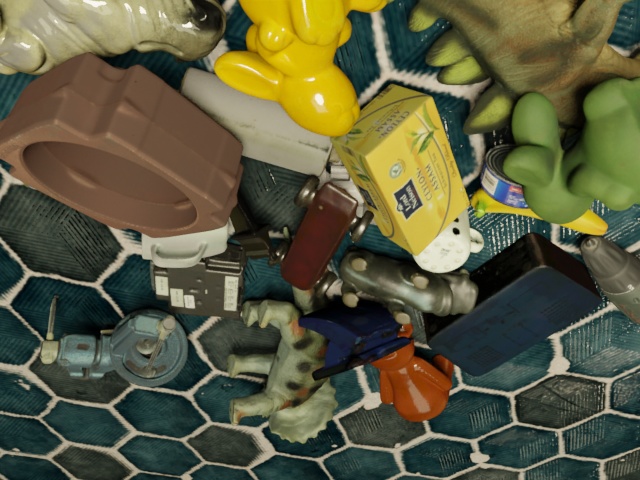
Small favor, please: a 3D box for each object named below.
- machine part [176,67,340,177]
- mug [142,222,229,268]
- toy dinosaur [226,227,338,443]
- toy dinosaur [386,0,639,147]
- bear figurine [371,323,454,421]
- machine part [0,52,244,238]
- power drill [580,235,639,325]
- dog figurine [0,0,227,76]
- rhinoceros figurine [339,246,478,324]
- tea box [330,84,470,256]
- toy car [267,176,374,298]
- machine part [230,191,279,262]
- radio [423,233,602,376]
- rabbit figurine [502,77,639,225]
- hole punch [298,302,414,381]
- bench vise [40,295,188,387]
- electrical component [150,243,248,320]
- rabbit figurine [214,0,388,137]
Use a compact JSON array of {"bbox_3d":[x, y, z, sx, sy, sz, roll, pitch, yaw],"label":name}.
[{"bbox_3d":[-0.070,-0.128,0.591,0.243,0.079,0.079,14,130,-10],"label":"machine part"},{"bbox_3d":[-0.170,-0.008,0.686,0.107,0.110,0.080,0,125,-15],"label":"mug"},{"bbox_3d":[-0.032,0.171,0.832,0.192,0.131,0.404,7,123,-26],"label":"toy dinosaur"},{"bbox_3d":[0.219,-0.178,0.521,0.471,0.105,0.198,30,131,-9],"label":"toy dinosaur"},{"bbox_3d":[0.128,0.188,0.855,0.120,0.132,0.195,-25,108,20],"label":"bear figurine"},{"bbox_3d":[-0.195,-0.083,0.543,0.202,0.087,0.200,-5,151,40],"label":"machine part"},{"bbox_3d":[0.476,0.058,0.696,0.207,0.086,0.231,-11,140,40],"label":"power drill"},{"bbox_3d":[-0.205,-0.196,0.515,0.190,0.121,0.172,23,140,-27],"label":"dog figurine"},{"bbox_3d":[0.118,0.062,0.732,0.190,0.112,0.073,14,105,7],"label":"rhinoceros figurine"},{"bbox_3d":[0.095,-0.074,0.601,0.098,0.068,0.169,-45,135,-8],"label":"tea box"},{"bbox_3d":[-0.001,-0.002,0.644,0.089,0.053,0.202,34,142,6],"label":"toy car"},{"bbox_3d":[-0.098,-0.036,0.656,0.039,0.084,0.138,-29,105,-22],"label":"machine part"},{"bbox_3d":[0.267,0.099,0.782,0.131,0.073,0.229,32,123,-22],"label":"radio"},{"bbox_3d":[0.245,-0.063,0.496,0.159,0.121,0.170,23,155,-10],"label":"rabbit figurine"},{"bbox_3d":[0.046,0.126,0.724,0.142,0.092,0.116,-5,165,-47],"label":"hole punch"},{"bbox_3d":[-0.288,0.151,0.801,0.223,0.129,0.240,22,147,-26],"label":"bench vise"},{"bbox_3d":[-0.172,0.052,0.765,0.134,0.058,0.114,9,129,-5],"label":"electrical component"},{"bbox_3d":[-0.020,-0.172,0.500,0.163,0.122,0.173,6,137,27],"label":"rabbit figurine"}]
